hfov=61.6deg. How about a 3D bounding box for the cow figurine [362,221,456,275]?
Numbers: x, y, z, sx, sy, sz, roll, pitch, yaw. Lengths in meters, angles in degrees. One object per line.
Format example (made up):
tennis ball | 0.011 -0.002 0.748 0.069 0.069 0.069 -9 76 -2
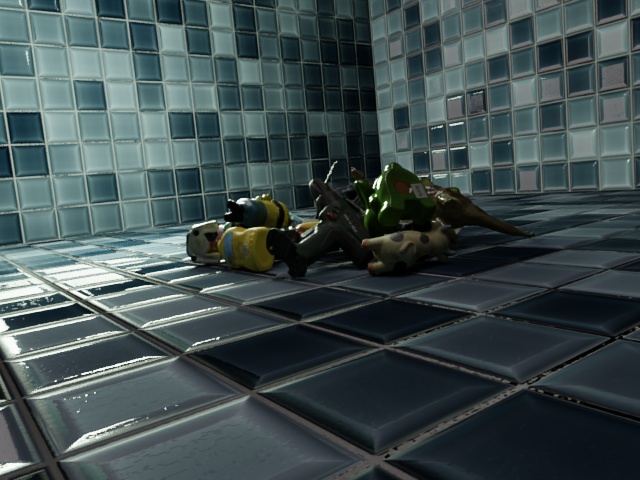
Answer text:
cow figurine | 0.182 0.014 1.048 0.127 0.085 0.195 -8 1 34

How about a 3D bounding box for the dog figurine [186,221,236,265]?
dog figurine | -0.239 0.001 1.425 0.192 0.108 0.219 -7 2 5

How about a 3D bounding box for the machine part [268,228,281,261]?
machine part | -0.114 0.016 1.261 0.084 0.039 0.138 -1 -26 -10

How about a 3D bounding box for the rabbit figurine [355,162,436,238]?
rabbit figurine | 0.132 -0.068 1.124 0.121 0.159 0.170 -13 -28 -29

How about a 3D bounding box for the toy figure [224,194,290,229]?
toy figure | -0.150 -0.059 1.311 0.089 0.082 0.180 44 22 23

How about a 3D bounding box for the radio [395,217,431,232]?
radio | 0.191 -0.021 1.390 0.131 0.073 0.230 -10 8 -43

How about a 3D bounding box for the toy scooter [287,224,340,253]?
toy scooter | -0.003 -0.004 1.397 0.135 0.075 0.184 -8 11 -20

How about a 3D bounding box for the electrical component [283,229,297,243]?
electrical component | -0.085 0.008 1.347 0.048 0.074 0.119 -11 4 -39

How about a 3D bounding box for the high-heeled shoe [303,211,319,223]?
high-heeled shoe | -0.002 -0.006 1.591 0.086 0.145 0.249 -3 35 5

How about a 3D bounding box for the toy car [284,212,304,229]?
toy car | -0.092 -0.040 1.647 0.103 0.109 0.162 -3 8 -32

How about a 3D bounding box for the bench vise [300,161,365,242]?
bench vise | 0.038 -0.036 1.236 0.240 0.224 0.129 -34 -12 -32

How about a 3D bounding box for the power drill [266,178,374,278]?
power drill | -0.009 -0.019 1.109 0.207 0.232 0.086 -24 -27 -40

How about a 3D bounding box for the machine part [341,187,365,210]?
machine part | 0.114 -0.105 1.480 0.201 0.087 0.201 -2 10 18

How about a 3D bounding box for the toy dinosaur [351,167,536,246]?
toy dinosaur | 0.291 -0.076 1.260 0.472 0.105 0.198 24 25 3
